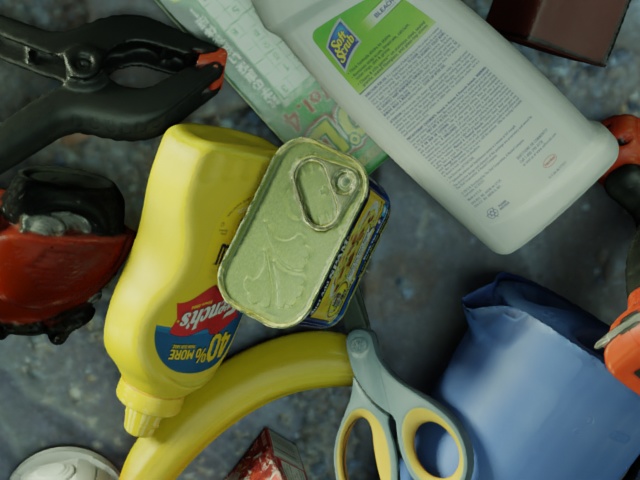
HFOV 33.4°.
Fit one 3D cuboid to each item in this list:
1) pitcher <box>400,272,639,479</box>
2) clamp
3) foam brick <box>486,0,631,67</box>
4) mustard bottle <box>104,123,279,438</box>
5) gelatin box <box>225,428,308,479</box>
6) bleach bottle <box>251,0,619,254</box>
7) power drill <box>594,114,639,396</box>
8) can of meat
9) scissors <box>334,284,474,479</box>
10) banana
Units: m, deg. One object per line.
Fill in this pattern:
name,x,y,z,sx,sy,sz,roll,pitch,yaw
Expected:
pitcher,0.118,0.156,0.679,0.149,0.144,0.243,36,105,24
clamp,-0.136,-0.080,0.592,0.171,0.039,0.120,0,70,-9
foam brick,0.138,-0.136,0.622,0.053,0.078,0.051,15,101,-14
mustard bottle,-0.079,0.030,0.631,0.058,0.096,0.192,28,105,28
gelatin box,-0.040,0.171,0.675,0.030,0.089,0.073,35,98,-18
bleach bottle,0.051,-0.109,0.608,0.102,0.068,0.250,-44,105,9
power drill,0.230,0.029,0.633,0.184,0.187,0.057,33,130,-15
can of meat,-0.004,0.001,0.610,0.057,0.084,0.102,26,91,17
scissors,0.044,0.070,0.636,0.096,0.016,0.202,-3,85,27
banana,-0.045,0.103,0.671,0.198,0.070,0.037,-23,147,-1
